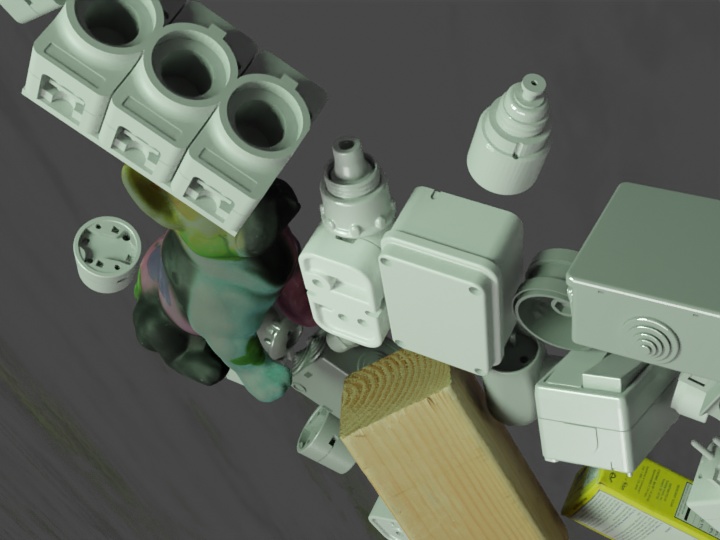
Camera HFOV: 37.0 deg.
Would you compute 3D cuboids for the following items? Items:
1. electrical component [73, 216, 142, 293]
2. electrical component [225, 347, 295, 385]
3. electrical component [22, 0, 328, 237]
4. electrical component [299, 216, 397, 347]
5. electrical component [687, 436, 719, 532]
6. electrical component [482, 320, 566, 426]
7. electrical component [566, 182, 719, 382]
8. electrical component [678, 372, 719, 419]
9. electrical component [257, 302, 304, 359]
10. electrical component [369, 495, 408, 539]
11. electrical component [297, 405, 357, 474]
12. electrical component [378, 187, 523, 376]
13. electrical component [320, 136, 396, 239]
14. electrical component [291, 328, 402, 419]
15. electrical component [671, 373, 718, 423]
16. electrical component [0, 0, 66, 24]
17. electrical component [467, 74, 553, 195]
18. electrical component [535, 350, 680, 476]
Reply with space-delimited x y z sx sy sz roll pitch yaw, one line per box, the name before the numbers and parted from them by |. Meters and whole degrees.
electrical component | -0.214 -0.011 0.913 0.055 0.055 0.047 30 155 0
electrical component | -0.109 0.060 0.931 0.089 0.050 0.055 20 149 18
electrical component | -0.106 -0.105 0.631 0.150 0.089 0.062 34 151 -7
electrical component | 0.000 0.000 0.729 0.054 0.059 0.095 19 149 20
electrical component | 0.255 0.135 0.720 0.076 0.047 0.083 39 150 -15
electrical component | 0.125 0.076 0.753 0.079 0.043 0.077 9 147 18
electrical component | 0.162 0.005 0.553 0.100 0.099 0.048 15 134 26
electrical component | 0.230 0.059 0.609 0.081 0.063 0.042 26 151 8
electrical component | -0.079 0.040 0.882 0.062 0.048 0.048 29 152 17
electrical component | 0.064 0.230 1.029 0.095 0.059 0.053 0 139 42
electrical component | -0.024 0.157 1.003 0.047 0.055 0.055 33 151 -13
electrical component | 0.060 0.010 0.692 0.078 0.057 0.113 18 149 21
electrical component | -0.004 -0.054 0.666 0.048 0.048 0.062 16 141 24
electrical component | -0.003 0.087 0.878 0.100 0.048 0.100 35 150 -9
electrical component | 0.224 0.075 0.658 0.055 0.045 0.045 19 149 20
electrical component | -0.204 -0.194 0.621 0.056 0.050 0.089 -5 136 45
electrical component | 0.081 -0.072 0.562 0.040 0.040 0.078 26 150 8
electrical component | 0.161 0.077 0.684 0.062 0.096 0.061 5 114 38
